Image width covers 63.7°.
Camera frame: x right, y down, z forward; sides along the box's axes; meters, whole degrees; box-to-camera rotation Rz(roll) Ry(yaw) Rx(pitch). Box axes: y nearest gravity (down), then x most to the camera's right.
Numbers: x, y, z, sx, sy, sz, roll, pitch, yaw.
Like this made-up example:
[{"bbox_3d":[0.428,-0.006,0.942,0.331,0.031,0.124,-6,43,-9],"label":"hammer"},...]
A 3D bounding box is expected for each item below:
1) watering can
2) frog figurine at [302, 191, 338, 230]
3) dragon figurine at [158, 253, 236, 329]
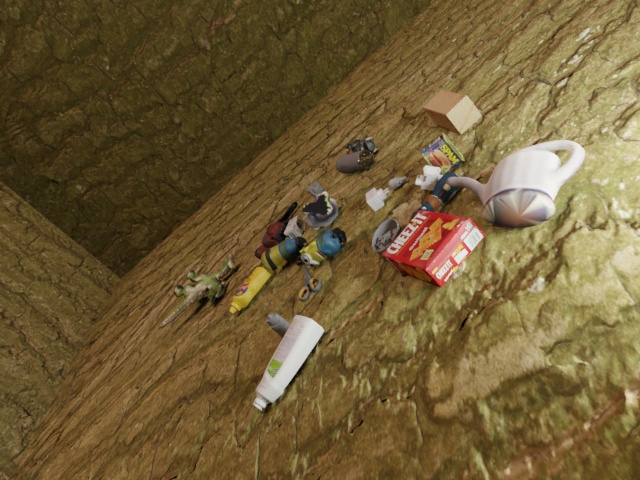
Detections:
[{"bbox_3d":[0.416,-0.117,1.162,0.344,0.103,0.229,-18,34,46],"label":"watering can"},{"bbox_3d":[0.006,-0.096,1.901,0.139,0.123,0.157,-58,-13,-14],"label":"frog figurine"},{"bbox_3d":[-0.495,0.222,2.170,0.242,0.120,0.418,-3,46,48],"label":"dragon figurine"}]
